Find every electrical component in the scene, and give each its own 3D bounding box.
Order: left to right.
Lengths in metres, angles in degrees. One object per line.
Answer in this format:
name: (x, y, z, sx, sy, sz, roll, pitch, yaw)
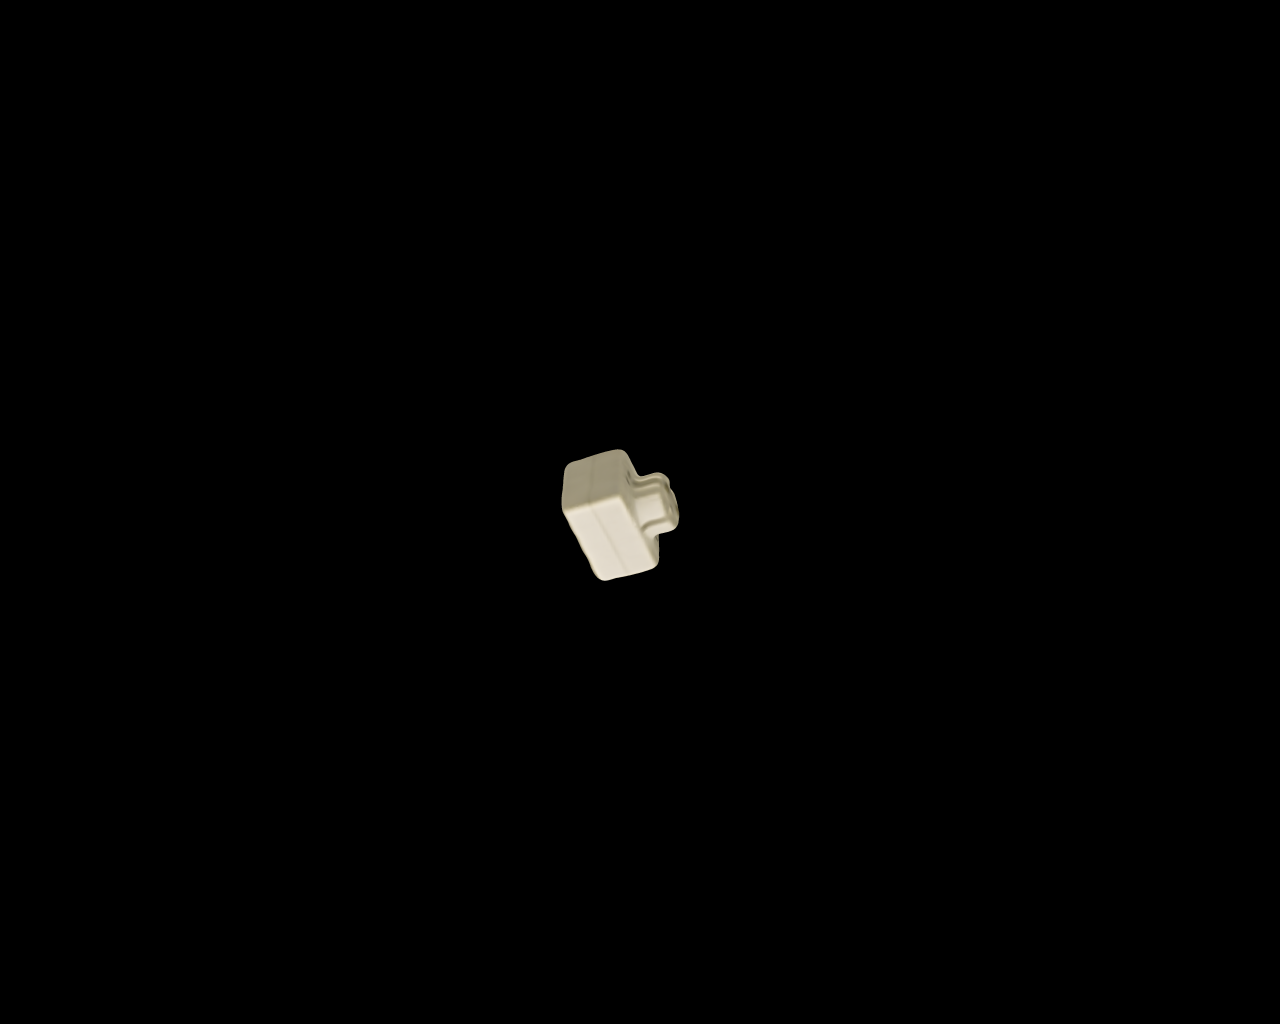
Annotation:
electrical component: (0.001, -0.003, 0.650, 0.077, 0.065, 0.047, -16, 39, 13)
